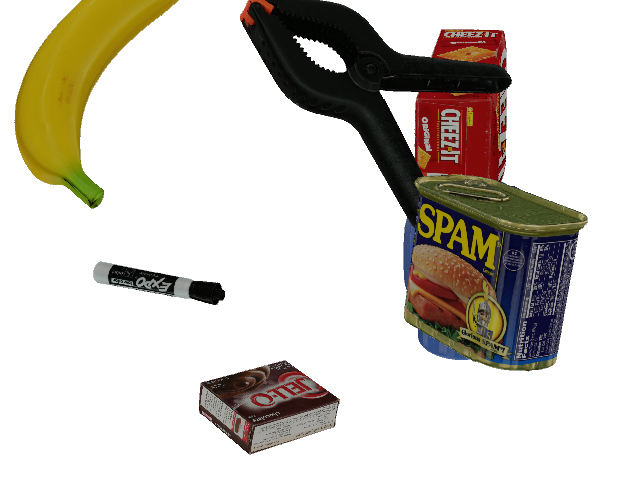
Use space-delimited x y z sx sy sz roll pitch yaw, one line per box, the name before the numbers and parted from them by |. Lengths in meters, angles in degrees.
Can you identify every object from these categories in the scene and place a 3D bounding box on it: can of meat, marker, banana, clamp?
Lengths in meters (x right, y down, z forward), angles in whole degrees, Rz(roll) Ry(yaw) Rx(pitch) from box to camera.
can of meat | 0.092 0.016 0.593 0.057 0.084 0.102 -5 20 -31
marker | -0.137 0.036 0.906 0.121 0.020 0.020 9 3 21
banana | -0.132 -0.101 0.626 0.069 0.197 0.037 18 -33 -6
clamp | 0.032 -0.107 0.777 0.210 0.164 0.036 26 -32 -9

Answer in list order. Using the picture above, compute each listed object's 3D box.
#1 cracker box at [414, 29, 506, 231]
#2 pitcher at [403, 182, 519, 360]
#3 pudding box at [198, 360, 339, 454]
cracker box | 0.134 -0.089 0.990 0.072 0.164 0.213 3 27 12
pitcher | 0.185 0.038 1.451 0.149 0.243 0.145 4 22 5
pudding box | -0.052 0.165 1.067 0.113 0.039 0.090 -13 29 -39
